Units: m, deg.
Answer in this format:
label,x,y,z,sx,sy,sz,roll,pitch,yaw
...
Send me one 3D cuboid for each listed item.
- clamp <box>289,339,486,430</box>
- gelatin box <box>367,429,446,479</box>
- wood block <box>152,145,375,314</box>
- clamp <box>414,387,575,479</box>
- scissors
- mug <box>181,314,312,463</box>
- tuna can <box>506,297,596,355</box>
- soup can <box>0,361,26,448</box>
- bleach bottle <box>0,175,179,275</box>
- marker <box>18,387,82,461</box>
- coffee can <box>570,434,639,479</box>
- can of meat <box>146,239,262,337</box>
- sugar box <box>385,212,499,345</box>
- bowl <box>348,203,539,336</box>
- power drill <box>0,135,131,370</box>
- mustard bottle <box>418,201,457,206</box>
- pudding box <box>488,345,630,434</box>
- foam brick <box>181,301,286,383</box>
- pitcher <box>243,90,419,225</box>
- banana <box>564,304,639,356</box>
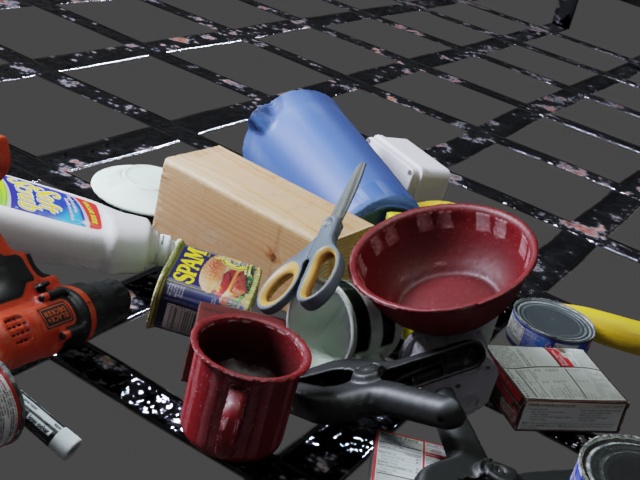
label,x,y,z,sx,sy,sz,roll,pitch,yaw
clamp,0.045,0.120,0.835,0.171,0.039,0.120,-12,10,12
gelatin box,0.072,0.185,0.800,0.073,0.030,0.089,14,24,1
wood block,-0.061,-0.010,1.072,0.206,0.091,0.090,29,29,28
clamp,0.132,0.179,0.758,0.165,0.036,0.209,19,22,15
scissors,-0.006,0.001,0.961,0.016,0.096,0.201,52,26,-25
mug,-0.061,0.119,0.803,0.093,0.081,0.117,13,24,-3
tuna can,0.233,0.094,1.084,0.086,0.034,0.086,12,24,-6
soup can,-0.255,0.122,0.703,0.069,0.068,0.102,27,27,25
bleach bottle,-0.259,-0.016,1.012,0.250,0.068,0.102,12,24,-12
marker,-0.221,0.113,0.762,0.121,0.020,0.020,38,29,9
coffee can,0.190,0.210,0.675,0.102,0.140,0.103,12,24,-6
can of meat,-0.102,0.050,0.963,0.084,0.057,0.102,17,25,-1
sugar box,0.104,0.052,1.027,0.048,0.093,0.176,4,26,-23
bowl,0.107,0.033,0.913,0.162,0.055,0.162,-9,32,5
power drill,-0.246,0.007,0.865,0.187,0.057,0.184,58,24,4
mustard bottle,0.146,0.020,1.165,0.096,0.058,0.191,11,24,-7
pudding box,0.210,0.136,0.975,0.113,0.039,0.090,3,27,-19
foam brick,-0.071,0.092,0.894,0.078,0.051,0.053,13,23,-6
pitcher,0.023,-0.056,1.194,0.149,0.145,0.243,-13,37,-20
banana,0.342,0.104,1.127,0.197,0.037,0.070,13,5,-8
